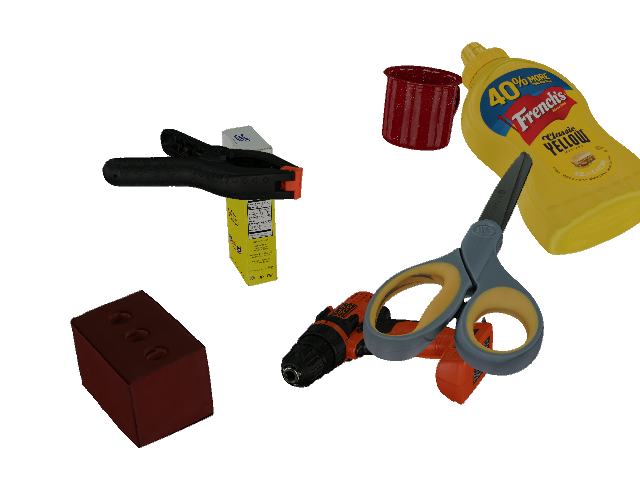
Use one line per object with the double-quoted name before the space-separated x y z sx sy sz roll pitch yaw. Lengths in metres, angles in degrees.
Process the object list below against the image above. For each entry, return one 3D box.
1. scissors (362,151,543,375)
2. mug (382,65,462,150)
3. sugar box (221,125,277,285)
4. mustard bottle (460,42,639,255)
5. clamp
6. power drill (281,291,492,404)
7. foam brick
"scissors" 0.101 0.010 0.570 0.096 0.016 0.201 24 43 31
"mug" 0.124 -0.158 1.263 0.093 0.081 0.117 23 28 37
"sugar box" -0.088 -0.043 1.311 0.048 0.176 0.093 -12 26 -17
"mustard bottle" 0.162 -0.082 0.804 0.096 0.192 0.058 -22 -32 -15
"clamp" -0.103 -0.062 0.944 0.172 0.039 0.120 13 31 26
"power drill" 0.072 0.115 1.110 0.188 0.057 0.184 11 27 26
"foam brick" -0.108 0.076 0.643 0.052 0.051 0.078 -23 38 -31
